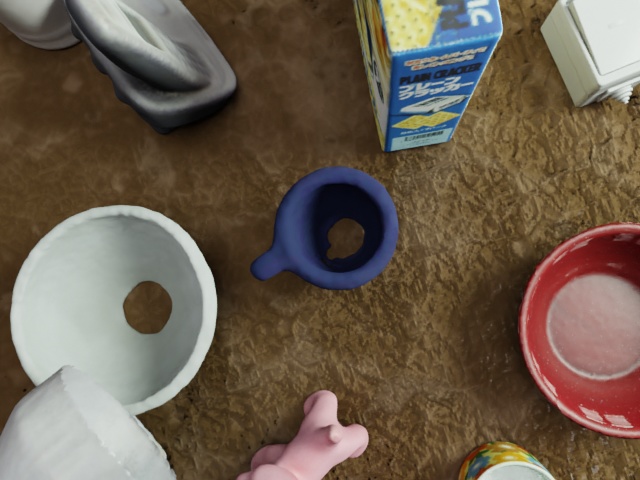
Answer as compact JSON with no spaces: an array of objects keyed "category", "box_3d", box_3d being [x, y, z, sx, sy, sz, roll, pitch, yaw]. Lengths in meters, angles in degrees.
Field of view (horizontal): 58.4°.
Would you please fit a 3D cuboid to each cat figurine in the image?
[{"category":"cat figurine","box_3d":[-0.022,0.185,0.434,0.067,0.118,0.128,41,89,7]}]

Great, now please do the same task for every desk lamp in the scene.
[{"category":"desk lamp","box_3d":[-0.182,0.184,0.399,0.203,0.213,0.118,-43,83,0]}]

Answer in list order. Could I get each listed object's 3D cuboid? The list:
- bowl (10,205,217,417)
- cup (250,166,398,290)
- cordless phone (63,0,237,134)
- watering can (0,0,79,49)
[{"category":"bowl","box_3d":[-0.159,0.058,0.479,0.167,0.075,0.167,0,85,5]},{"category":"cup","box_3d":[0.004,0.002,0.460,0.117,0.095,0.091,-29,83,2]},{"category":"cordless phone","box_3d":[-0.149,-0.169,0.442,0.094,0.185,0.147,-40,83,1]},{"category":"watering can","box_3d":[-0.254,-0.242,0.453,0.173,0.194,0.101,-28,83,2]}]
